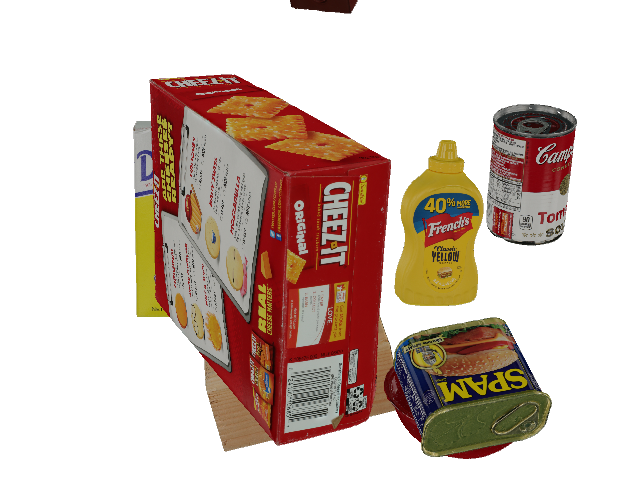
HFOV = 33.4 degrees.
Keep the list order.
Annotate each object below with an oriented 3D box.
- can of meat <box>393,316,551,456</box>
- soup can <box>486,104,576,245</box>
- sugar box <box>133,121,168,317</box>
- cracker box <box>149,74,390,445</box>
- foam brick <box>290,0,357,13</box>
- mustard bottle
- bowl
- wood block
[{"bbox_3d":[0.115,0.112,0.830,0.102,0.057,0.084,-9,44,-11],"label":"can of meat"},{"bbox_3d":[0.176,-0.055,0.900,0.068,0.102,0.068,0,28,0],"label":"soup can"},{"bbox_3d":[-0.123,-0.020,0.974,0.093,0.176,0.048,-1,15,-5],"label":"sugar box"},{"bbox_3d":[-0.040,-0.001,0.663,0.072,0.164,0.214,-8,24,-25],"label":"cracker box"},{"bbox_3d":[0.003,-0.224,0.831,0.053,0.051,0.078,9,-36,17],"label":"foam brick"},{"bbox_3d":[0.141,-0.021,1.241,0.096,0.192,0.058,0,16,-11],"label":"mustard bottle"},{"bbox_3d":[0.144,0.174,1.089,0.162,0.055,0.162,2,24,-1],"label":"bowl"},{"bbox_3d":[-0.021,0.158,1.213,0.206,0.091,0.090,-13,26,-2],"label":"wood block"}]
